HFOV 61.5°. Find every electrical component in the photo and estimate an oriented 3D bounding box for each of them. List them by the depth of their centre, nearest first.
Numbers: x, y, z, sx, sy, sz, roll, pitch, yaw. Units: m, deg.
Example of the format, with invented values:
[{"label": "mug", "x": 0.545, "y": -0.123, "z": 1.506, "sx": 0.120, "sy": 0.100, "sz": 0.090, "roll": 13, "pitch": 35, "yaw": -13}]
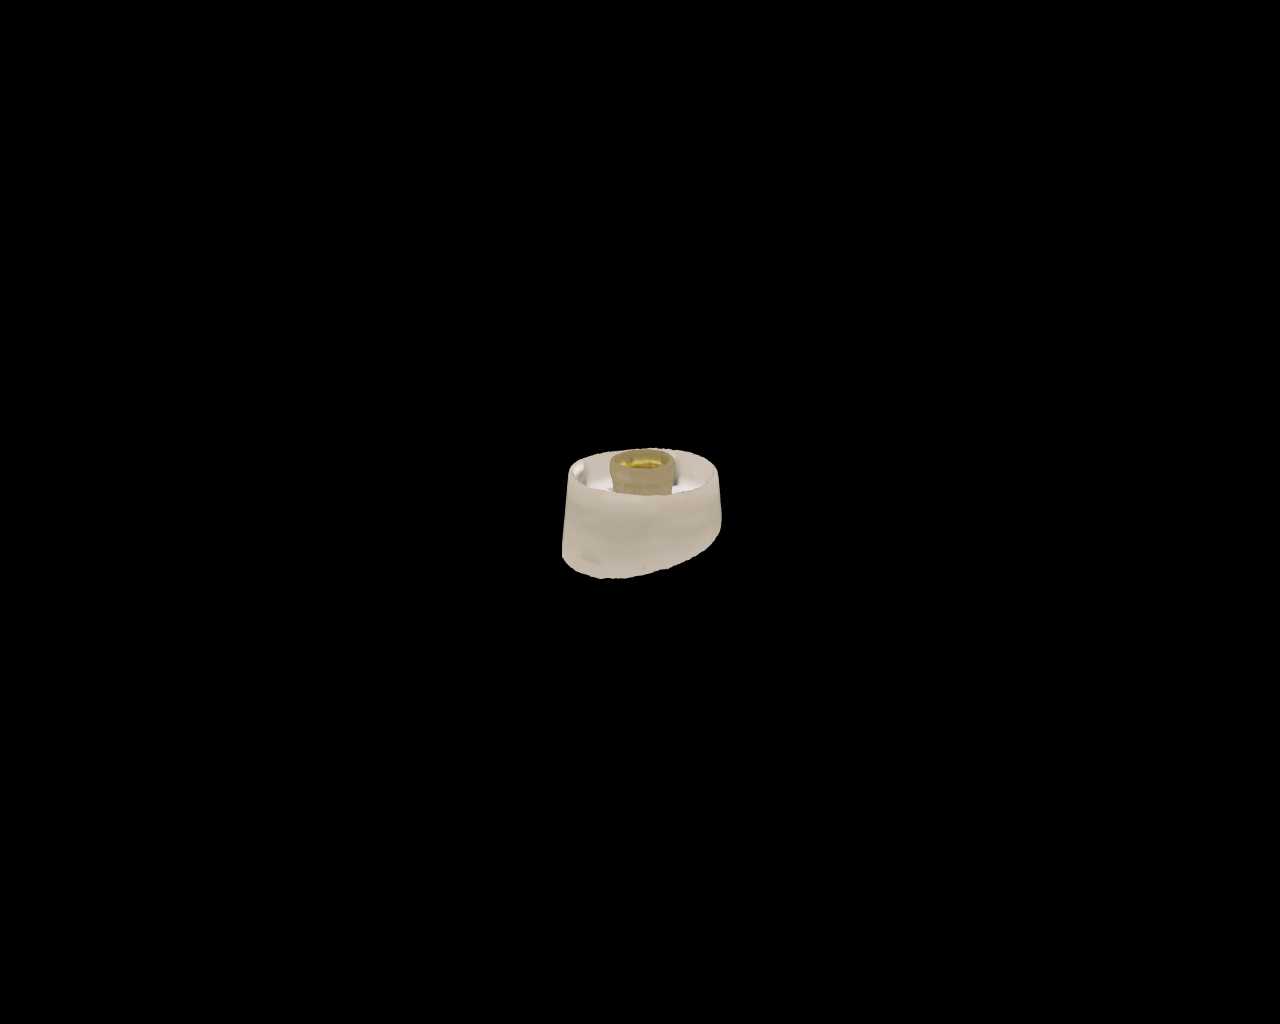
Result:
[{"label": "electrical component", "x": 0.001, "y": -0.003, "z": 0.650, "sx": 0.099, "sy": 0.064, "sz": 0.099, "roll": 0, "pitch": 21, "yaw": 0}]
